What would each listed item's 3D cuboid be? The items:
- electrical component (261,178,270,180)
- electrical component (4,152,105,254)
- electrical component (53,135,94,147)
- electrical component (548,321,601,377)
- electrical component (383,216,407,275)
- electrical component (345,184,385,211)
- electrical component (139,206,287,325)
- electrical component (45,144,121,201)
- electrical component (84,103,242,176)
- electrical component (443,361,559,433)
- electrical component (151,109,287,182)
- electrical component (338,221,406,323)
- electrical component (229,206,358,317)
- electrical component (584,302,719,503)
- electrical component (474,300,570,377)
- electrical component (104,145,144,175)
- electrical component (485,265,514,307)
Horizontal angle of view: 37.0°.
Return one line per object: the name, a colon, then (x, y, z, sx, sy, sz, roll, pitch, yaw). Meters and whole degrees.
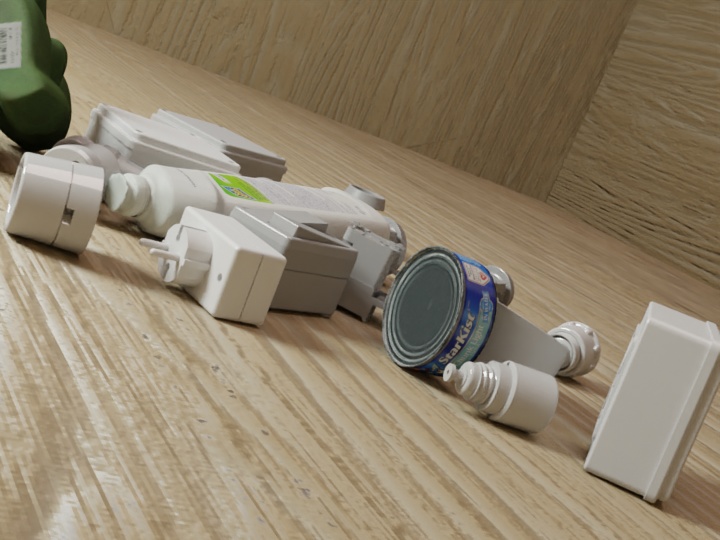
electrical component: (-0.091, -0.057, 0.990, 0.044, 0.044, 0.065, 21, 15, -11)
electrical component: (-0.187, -0.042, 0.655, 0.047, 0.055, 0.055, 15, 12, -23)
electrical component: (-0.230, -0.088, 0.853, 0.035, 0.035, 0.061, 23, 12, -3)
electrical component: (0.173, 0.070, 0.915, 0.048, 0.048, 0.062, 29, 19, 31)
electrical component: (0.005, -0.024, 0.986, 0.057, 0.058, 0.078, 10, 16, -43)
electrical component: (-0.002, -0.059, 1.155, 0.048, 0.055, 0.066, 14, 14, -44)
electrical component: (-0.103, -0.007, 0.683, 0.076, 0.047, 0.083, 14, 13, -37)
electrical component: (-0.205, -0.069, 0.782, 0.045, 0.045, 0.055, 24, 10, 4)
electrical component: (-0.176, -0.092, 0.937, 0.109, 0.056, 0.109, 16, 12, -36)
electrical component: (0.091, 0.077, 0.692, 0.078, 0.040, 0.040, 20, 10, -17)
electrical component: (-0.150, -0.113, 1.105, 0.109, 0.056, 0.109, 29, 11, 31)
electrical component: (0.000, 0.000, 0.829, 0.081, 0.063, 0.042, 27, 9, 5)
electrical component: (-0.048, -0.008, 0.768, 0.062, 0.061, 0.096, 30, 12, 35)
electrical component: (0.194, 0.083, 0.704, 0.056, 0.108, 0.109, 23, 10, 13)
electrical component: (0.105, 0.050, 0.796, 0.099, 0.064, 0.099, 23, 10, -4)
electrical component: (-0.189, -0.071, 0.847, 0.046, 0.040, 0.040, 27, 9, -9)
electrical component: (0.118, 0.020, 1.050, 0.066, 0.048, 0.055, 31, 20, 37)
